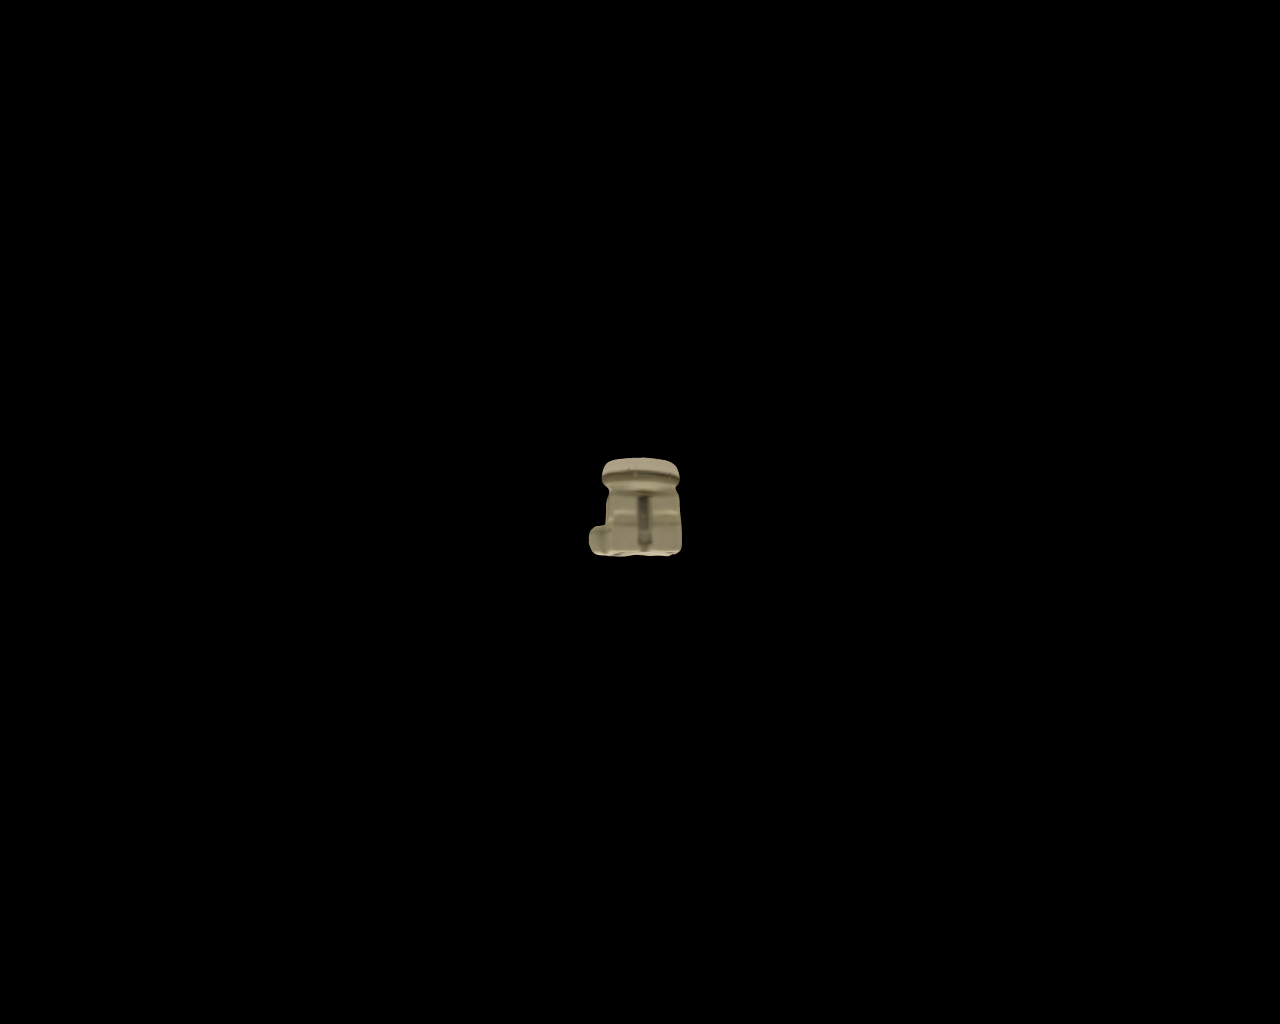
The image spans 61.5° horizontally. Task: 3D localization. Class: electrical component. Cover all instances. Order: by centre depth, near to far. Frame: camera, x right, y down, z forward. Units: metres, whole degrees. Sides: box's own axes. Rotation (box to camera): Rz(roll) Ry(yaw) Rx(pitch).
[{"bbox_3d":[0.001,-0.003,0.650,0.066,0.055,0.048,1,-7,-9],"label":"electrical component"}]
